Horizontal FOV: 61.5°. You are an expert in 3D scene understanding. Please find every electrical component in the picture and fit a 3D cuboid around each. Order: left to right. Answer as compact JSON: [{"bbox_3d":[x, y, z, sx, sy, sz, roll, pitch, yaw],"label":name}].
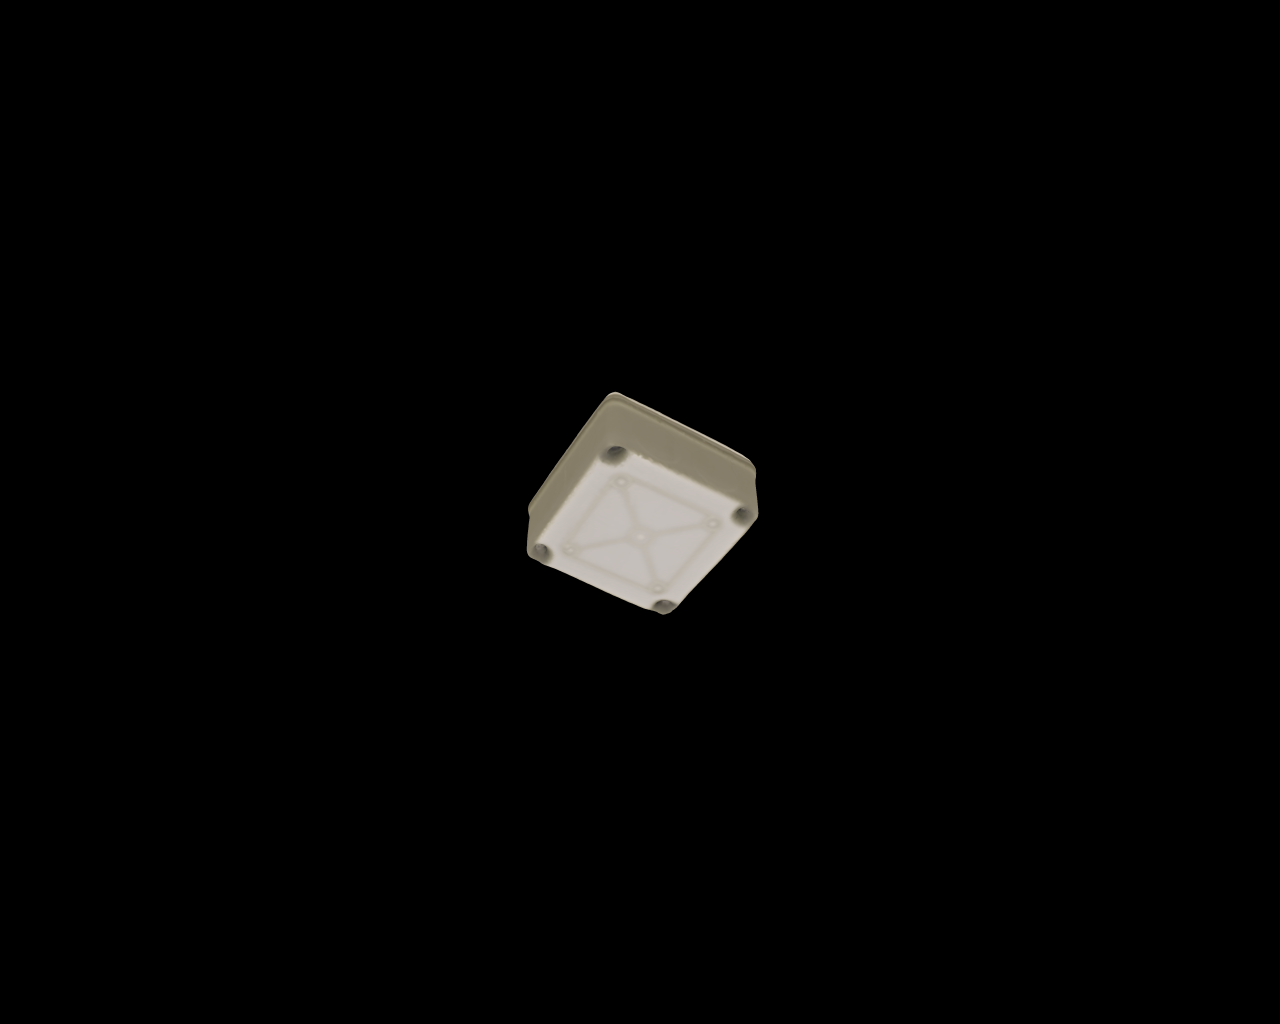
[{"bbox_3d":[0.001,-0.003,0.650,0.109,0.056,0.108,25,-54,-20],"label":"electrical component"}]
